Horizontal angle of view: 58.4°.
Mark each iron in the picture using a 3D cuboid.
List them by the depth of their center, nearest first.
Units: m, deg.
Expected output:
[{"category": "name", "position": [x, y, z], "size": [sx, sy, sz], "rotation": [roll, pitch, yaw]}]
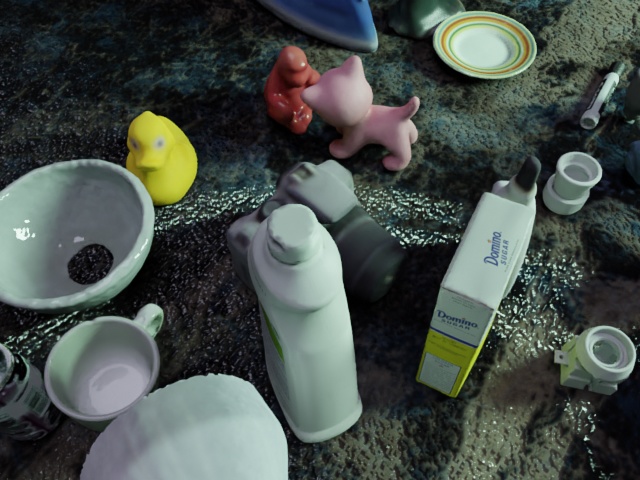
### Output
[{"category": "iron", "position": [-0.010, -0.369, 0.752], "size": [0.119, 0.141, 0.257], "rotation": [-37, 64, -20]}]

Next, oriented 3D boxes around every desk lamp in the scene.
[{"category": "desk lamp", "position": [-0.040, 0.207, 0.348], "size": [0.118, 0.214, 0.202], "rotation": [-30, 62, -17]}]

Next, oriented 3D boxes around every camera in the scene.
[{"category": "camera", "position": [0.005, 0.002, 0.543], "size": [0.136, 0.101, 0.143], "rotation": [40, 66, 22]}]

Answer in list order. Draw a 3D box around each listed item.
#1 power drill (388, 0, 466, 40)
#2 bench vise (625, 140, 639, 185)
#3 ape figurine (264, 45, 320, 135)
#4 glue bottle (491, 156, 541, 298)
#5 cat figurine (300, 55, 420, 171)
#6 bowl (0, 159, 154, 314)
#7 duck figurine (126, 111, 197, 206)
[{"category": "power drill", "position": [0.151, -0.369, 0.711], "size": [0.230, 0.208, 0.075], "rotation": [-32, 62, -18]}, {"category": "bench vise", "position": [0.435, -0.141, 0.559], "size": [0.207, 0.220, 0.121], "rotation": [-17, 59, -10]}, {"category": "ape figurine", "position": [-0.032, -0.182, 0.664], "size": [0.078, 0.092, 0.076], "rotation": [-31, 63, -18]}, {"category": "glue bottle", "position": [0.165, -0.016, 0.510], "size": [0.037, 0.173, 0.078], "rotation": [1, 58, 2]}, {"category": "cat figurine", "position": [0.046, -0.143, 0.624], "size": [0.127, 0.118, 0.067], "rotation": [11, 59, 7]}, {"category": "bowl", "position": [-0.237, 0.007, 0.557], "size": [0.167, 0.075, 0.167], "rotation": [0, 58, 0]}, {"category": "duck figurine", "position": [-0.178, -0.101, 0.618], "size": [0.077, 0.086, 0.104], "rotation": [-4, 58, -2]}]
